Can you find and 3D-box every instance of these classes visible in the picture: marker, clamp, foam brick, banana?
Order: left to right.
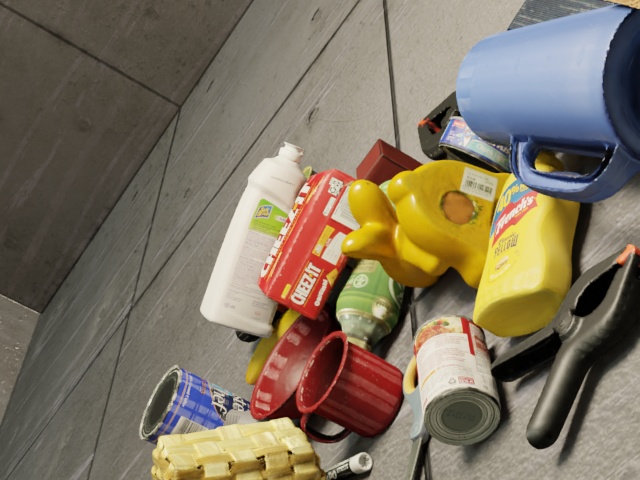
[{"bbox_3d":[-0.045,0.128,1.426,0.198,0.037,0.069,-42,24,44],"label":"banana"},{"bbox_3d":[0.015,0.247,1.121,0.121,0.020,0.020,-38,29,50],"label":"marker"},{"bbox_3d":[0.091,-0.078,1.307,0.051,0.078,0.053,-54,17,22],"label":"foam brick"},{"bbox_3d":[0.171,-0.146,1.256,0.164,0.036,0.210,-59,16,1],"label":"clamp"},{"bbox_3d":[0.200,0.075,0.855,0.171,0.039,0.120,-54,24,5],"label":"clamp"}]

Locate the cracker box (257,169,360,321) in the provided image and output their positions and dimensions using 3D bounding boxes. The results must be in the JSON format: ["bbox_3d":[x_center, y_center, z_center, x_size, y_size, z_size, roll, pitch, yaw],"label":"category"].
[{"bbox_3d":[-0.008,0.002,1.276,0.164,0.072,0.214,-63,7,-2],"label":"cracker box"}]

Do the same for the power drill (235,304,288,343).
[{"bbox_3d":[-0.054,0.045,1.547,0.185,0.057,0.187,-40,30,40],"label":"power drill"}]

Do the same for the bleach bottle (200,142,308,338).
[{"bbox_3d":[-0.070,-0.004,1.403,0.068,0.102,0.251,33,103,64],"label":"bleach bottle"}]

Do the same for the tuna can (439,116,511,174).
[{"bbox_3d":[0.168,-0.095,1.114,0.034,0.086,0.086,-63,18,-1],"label":"tuna can"}]

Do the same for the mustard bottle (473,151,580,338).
[{"bbox_3d":[0.193,-0.010,0.968,0.096,0.058,0.191,-40,27,52],"label":"mustard bottle"}]

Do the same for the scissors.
[{"bbox_3d":[0.090,0.178,1.030,0.096,0.016,0.201,-18,46,66],"label":"scissors"}]

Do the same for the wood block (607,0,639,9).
[{"bbox_3d":[0.306,-0.248,0.784,0.206,0.091,0.090,-18,21,-3],"label":"wood block"}]

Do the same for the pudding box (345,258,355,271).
[{"bbox_3d":[0.050,-0.015,1.382,0.113,0.039,0.090,-63,19,-4],"label":"pudding box"}]

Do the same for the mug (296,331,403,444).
[{"bbox_3d":[0.027,0.163,1.111,0.117,0.081,0.093,-57,19,10],"label":"mug"}]

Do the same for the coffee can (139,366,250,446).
[{"bbox_3d":[-0.145,0.237,1.368,0.103,0.140,0.103,-51,21,27],"label":"coffee can"}]

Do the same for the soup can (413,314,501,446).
[{"bbox_3d":[0.120,0.123,0.947,0.069,0.068,0.102,-51,21,28],"label":"soup can"}]

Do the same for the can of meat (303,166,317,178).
[{"bbox_3d":[-0.001,-0.039,1.481,0.058,0.083,0.102,-40,27,47],"label":"can of meat"}]

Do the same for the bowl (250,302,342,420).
[{"bbox_3d":[-0.015,0.155,1.266,0.162,0.055,0.162,-51,15,19],"label":"bowl"}]

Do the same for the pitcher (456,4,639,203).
[{"bbox_3d":[0.216,-0.123,0.913,0.149,0.145,0.243,-20,13,-21],"label":"pitcher"}]
